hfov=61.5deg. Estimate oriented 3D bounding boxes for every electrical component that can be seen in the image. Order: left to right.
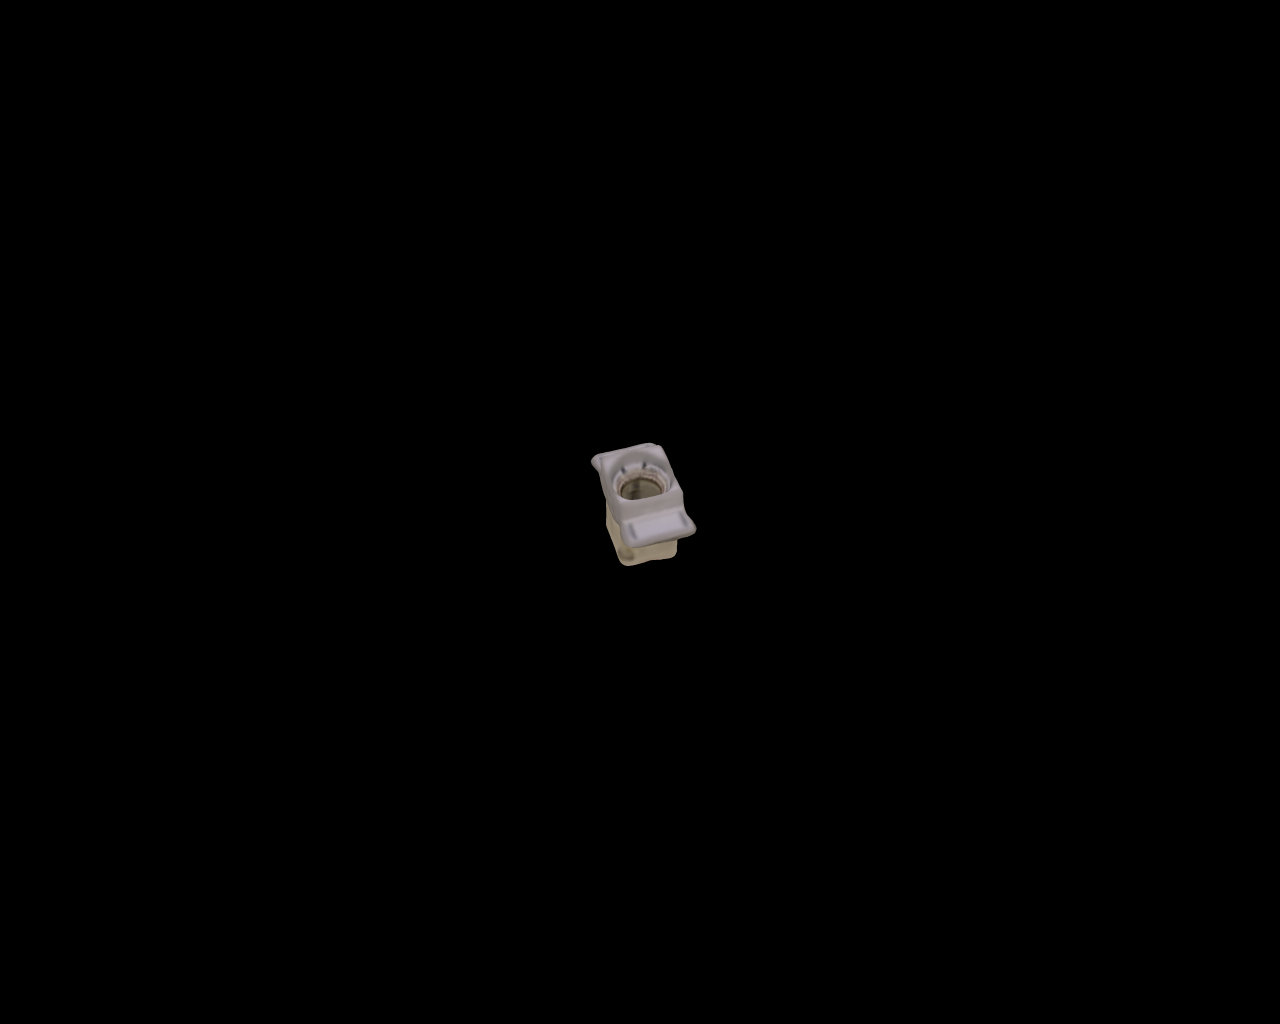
[{"bbox_3d":[0.001,-0.003,0.650,0.042,0.063,0.081,-11,47,-11],"label":"electrical component"}]
